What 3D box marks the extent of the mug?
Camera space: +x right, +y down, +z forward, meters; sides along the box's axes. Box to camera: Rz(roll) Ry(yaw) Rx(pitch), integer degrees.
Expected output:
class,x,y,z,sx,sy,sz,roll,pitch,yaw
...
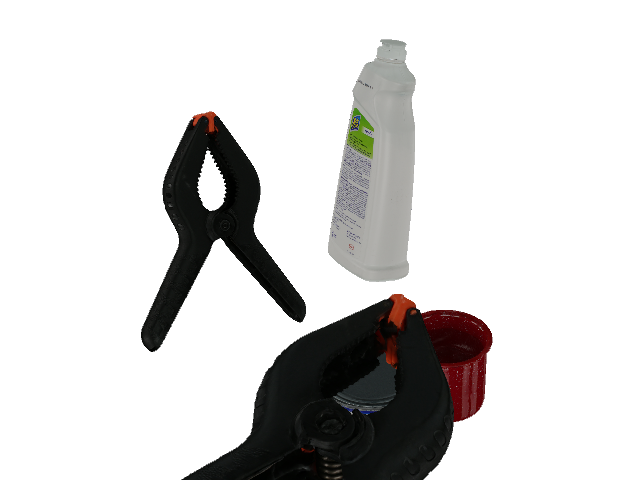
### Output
class,x,y,z,sx,sy,sz,roll,pitch,yaw
mug,0.134,0.124,1.091,0.093,0.081,0.117,20,39,32

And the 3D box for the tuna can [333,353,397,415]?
class,x,y,z,sx,sy,sz,roll,pitch,yaw
tuna can,0.036,0.107,0.770,0.086,0.034,0.086,0,30,0

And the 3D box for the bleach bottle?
class,x,y,z,sx,sy,sz,roll,pitch,yaw
bleach bottle,0.066,-0.089,1.157,0.067,0.251,0.103,-6,24,-31

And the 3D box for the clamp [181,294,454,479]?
class,x,y,z,sx,sy,sz,roll,pitch,yaw
clamp,0.010,0.088,0.403,0.120,0.039,0.171,27,50,20

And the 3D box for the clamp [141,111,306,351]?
class,x,y,z,sx,sy,sz,roll,pitch,yaw
clamp,-0.085,-0.009,0.963,0.164,0.210,0.036,-1,1,-34
